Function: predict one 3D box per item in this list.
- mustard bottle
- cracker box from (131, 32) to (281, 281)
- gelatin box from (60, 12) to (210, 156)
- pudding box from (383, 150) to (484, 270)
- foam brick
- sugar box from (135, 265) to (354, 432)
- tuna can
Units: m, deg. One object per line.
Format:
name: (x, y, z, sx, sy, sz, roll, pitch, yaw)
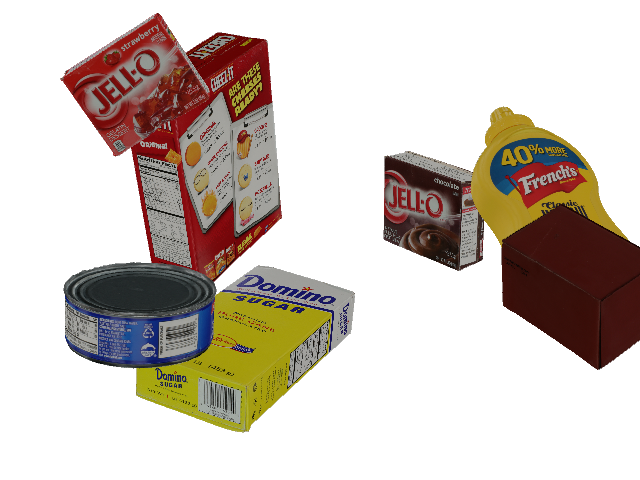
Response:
mustard bottle: (0.167, -0.030, 0.811, 0.096, 0.191, 0.058, -7, -39, -11)
cracker box: (-0.114, -0.081, 1.085, 0.072, 0.214, 0.164, 14, 37, 26)
gelatin box: (-0.140, -0.118, 0.813, 0.089, 0.073, 0.030, -31, 19, 6)
pudding box: (0.110, -0.031, 1.043, 0.039, 0.090, 0.114, -18, 27, -36)
foam brick: (0.148, 0.025, 0.611, 0.051, 0.053, 0.078, -28, 41, -24)
sugar box: (-0.052, 0.075, 0.810, 0.093, 0.048, 0.176, 15, 28, 22)
tuna can: (-0.103, 0.042, 0.610, 0.086, 0.034, 0.086, 3, 17, -1)
